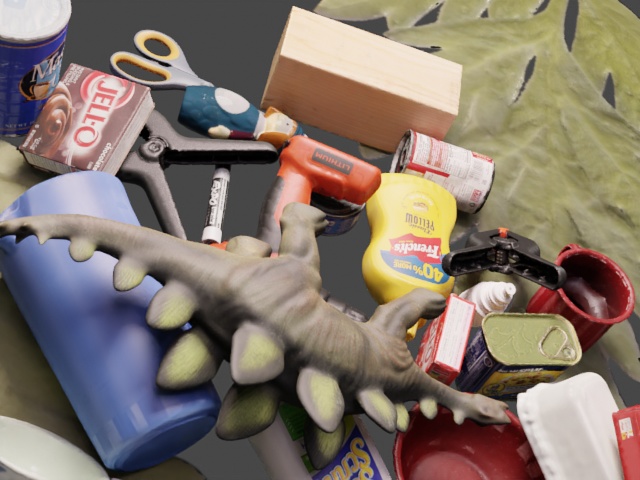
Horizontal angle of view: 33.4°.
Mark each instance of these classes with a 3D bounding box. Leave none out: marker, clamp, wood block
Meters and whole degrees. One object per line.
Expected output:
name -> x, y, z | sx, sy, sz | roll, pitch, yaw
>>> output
marker -> -0.105, -0.045, 1.099 | 0.020, 0.020, 0.121 | 13, 54, -12
clamp -> 0.180, 0.016, 1.106 | 0.120, 0.039, 0.171 | 12, 10, -2
wood block -> 0.048, -0.175, 1.215 | 0.206, 0.091, 0.090 | 18, 50, -8
clamp -> -0.168, -0.075, 1.079 | 0.210, 0.036, 0.164 | 25, 56, 9

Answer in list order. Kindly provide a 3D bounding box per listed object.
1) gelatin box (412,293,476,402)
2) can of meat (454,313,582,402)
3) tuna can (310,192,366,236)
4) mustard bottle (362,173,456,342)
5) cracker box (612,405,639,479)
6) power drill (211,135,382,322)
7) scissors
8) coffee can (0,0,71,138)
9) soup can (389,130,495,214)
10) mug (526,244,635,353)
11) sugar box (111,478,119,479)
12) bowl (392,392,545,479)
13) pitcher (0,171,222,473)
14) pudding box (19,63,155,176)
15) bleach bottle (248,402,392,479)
gelatin box -> 0.118, 0.107, 1.038 | 0.030, 0.073, 0.089 | 23, 50, -3
can of meat -> 0.191, 0.118, 1.052 | 0.102, 0.084, 0.057 | 2, 54, -20
tuna can -> 0.007, -0.048, 1.139 | 0.086, 0.034, 0.086 | 11, 51, -14
mustard bottle -> 0.092, 0.021, 1.104 | 0.096, 0.058, 0.191 | 18, 50, -14
cracker box -> 0.346, 0.256, 0.948 | 0.213, 0.072, 0.164 | 39, 38, -41
power drill -> -0.007, 0.001, 1.051 | 0.184, 0.057, 0.187 | 25, 65, 3
scissors -> -0.134, -0.184, 1.200 | 0.201, 0.016, 0.096 | 14, 51, -12
coffee can -> -0.306, -0.185, 1.051 | 0.102, 0.140, 0.103 | 11, 51, -14
soup can -> 0.136, -0.075, 1.188 | 0.102, 0.069, 0.068 | 18, 50, -9
mug -> 0.268, 0.059, 1.128 | 0.093, 0.082, 0.117 | 7, 53, -16
sugar box -> -0.098, 0.262, 0.855 | 0.176, 0.048, 0.093 | 17, 50, -4
bowl -> 0.131, 0.221, 0.966 | 0.162, 0.055, 0.162 | 12, 50, -15
pitcher -> -0.176, 0.071, 0.926 | 0.149, 0.145, 0.243 | -25, 69, -17
pudding box -> -0.228, -0.112, 1.054 | 0.090, 0.039, 0.113 | 18, 67, 14
bleach bottle -> 0.029, 0.228, 0.921 | 0.102, 0.068, 0.251 | -20, 66, -33
